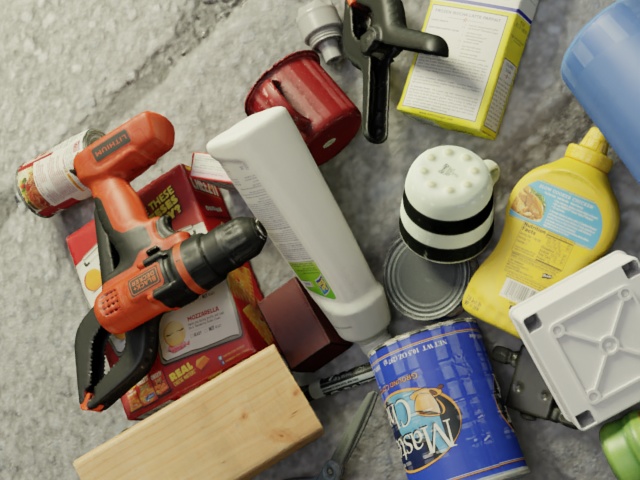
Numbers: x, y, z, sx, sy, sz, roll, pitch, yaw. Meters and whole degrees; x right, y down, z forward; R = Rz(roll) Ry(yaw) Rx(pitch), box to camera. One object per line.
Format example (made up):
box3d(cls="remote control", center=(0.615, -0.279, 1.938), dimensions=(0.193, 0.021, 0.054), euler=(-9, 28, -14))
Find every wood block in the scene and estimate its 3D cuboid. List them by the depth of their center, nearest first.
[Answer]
box3d(cls="wood block", center=(-0.107, 0.190, 0.976), dimensions=(0.206, 0.091, 0.090), euler=(-30, 77, -6))

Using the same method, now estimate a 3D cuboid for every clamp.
box3d(cls="clamp", center=(0.055, -0.174, 1.014), dimensions=(0.120, 0.039, 0.171), euler=(-54, 37, 23))
box3d(cls="clamp", center=(-0.196, 0.066, 1.056), dimensions=(0.165, 0.036, 0.210), euler=(26, 90, 30))

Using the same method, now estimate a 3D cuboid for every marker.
box3d(cls="marker", center=(0.020, 0.136, 1.025), dimensions=(0.121, 0.020, 0.020), euler=(-22, 73, 24))

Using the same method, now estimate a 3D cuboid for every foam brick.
box3d(cls="foam brick", center=(-0.015, 0.082, 1.032), dimensions=(0.051, 0.052, 0.078), euler=(-36, 68, 19))

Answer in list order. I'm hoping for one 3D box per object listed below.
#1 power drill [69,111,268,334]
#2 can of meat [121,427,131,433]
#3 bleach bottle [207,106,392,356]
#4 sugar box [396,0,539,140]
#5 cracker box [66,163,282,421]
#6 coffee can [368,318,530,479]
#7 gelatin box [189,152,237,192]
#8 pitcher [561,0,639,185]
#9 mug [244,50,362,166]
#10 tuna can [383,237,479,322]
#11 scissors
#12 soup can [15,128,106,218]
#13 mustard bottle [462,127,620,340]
box3d(cls="power drill", center=(-0.151, -0.026, 1.008), dimensions=(0.185, 0.057, 0.188), euler=(-29, 64, 15))
box3d(cls="can of meat", center=(-0.151, 0.234, 1.065), dimensions=(0.058, 0.083, 0.102), euler=(-21, 74, 24))
box3d(cls="bleach bottle", center=(-0.006, 0.001, 0.988), dimensions=(0.068, 0.103, 0.251), euler=(-35, 103, -19))
box3d(cls="sugar box", center=(0.143, -0.190, 0.991), dimensions=(0.093, 0.048, 0.176), euler=(19, 89, 32))
box3d(cls="cracker box", center=(-0.151, 0.056, 1.097), dimensions=(0.164, 0.072, 0.214), euler=(-30, 69, 20))
box3d(cls="coffee can", center=(0.111, 0.151, 0.929), dimensions=(0.103, 0.102, 0.140), euler=(-24, 72, 23))
box3d(cls="gelatin box", center=(-0.074, -0.065, 1.071), dimensions=(0.089, 0.073, 0.030), euler=(8, 87, 28))
box3d(cls="pitcher", center=(0.312, -0.087, 0.852), dimensions=(0.145, 0.148, 0.243), euler=(-48, 61, 31))
box3d(cls="mug", center=(-0.018, -0.125, 1.029), dimensions=(0.093, 0.117, 0.081), euler=(-43, 71, 12))
box3d(cls="tuna can", center=(0.103, 0.033, 0.987), dimensions=(0.086, 0.033, 0.086), euler=(-4, 81, 27))
box3d(cls="scissors", center=(-0.003, 0.214, 1.002), dimensions=(0.096, 0.016, 0.202), euler=(24, 110, 36))
box3d(cls="soup can", center=(-0.276, -0.074, 1.181), dimensions=(0.102, 0.068, 0.068), euler=(-23, 73, 23))
box3d(cls="mustard bottle", center=(0.204, -0.007, 0.926), dimensions=(0.096, 0.058, 0.192), euler=(26, 95, 23))
